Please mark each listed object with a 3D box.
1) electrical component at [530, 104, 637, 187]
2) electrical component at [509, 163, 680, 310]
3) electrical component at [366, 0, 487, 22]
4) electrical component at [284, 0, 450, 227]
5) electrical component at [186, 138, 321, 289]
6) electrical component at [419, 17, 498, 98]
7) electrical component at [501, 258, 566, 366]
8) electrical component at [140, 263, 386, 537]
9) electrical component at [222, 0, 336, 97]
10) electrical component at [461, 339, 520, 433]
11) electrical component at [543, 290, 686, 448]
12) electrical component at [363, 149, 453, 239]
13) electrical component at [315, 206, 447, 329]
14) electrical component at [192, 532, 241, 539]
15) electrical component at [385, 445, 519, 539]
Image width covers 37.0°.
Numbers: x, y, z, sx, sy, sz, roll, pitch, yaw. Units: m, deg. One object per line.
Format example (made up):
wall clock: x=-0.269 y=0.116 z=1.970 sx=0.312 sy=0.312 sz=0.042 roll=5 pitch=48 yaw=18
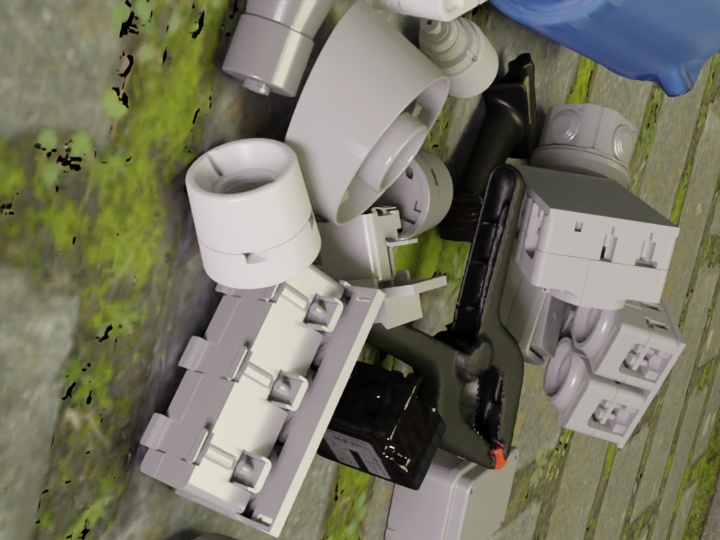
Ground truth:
electrical component: x=0.182 y=-0.097 z=0.870 sx=0.080 sy=0.080 sz=0.051 roll=36 pitch=67 yaw=-63
electrical component: x=0.155 y=-0.026 z=0.772 sx=0.150 sy=0.089 sz=0.061 roll=-103 pitch=-159 yaw=-73
electrical component: x=0.038 y=-0.169 z=0.563 sx=0.095 sy=0.059 sz=0.053 roll=-40 pitch=139 yaw=-49
electrical component: x=-0.003 y=-0.073 z=0.525 sx=0.099 sy=0.064 sz=0.099 roll=-50 pitch=170 yaw=-12
electrical component: x=-0.049 y=-0.027 z=0.483 sx=0.055 sy=0.055 sz=0.047 roll=-50 pitch=142 yaw=-40
electrical component: x=0.055 y=-0.132 z=0.641 sx=0.078 sy=0.040 sz=0.040 roll=27 pitch=81 yaw=-63
electrical component: x=0.134 y=0.023 z=0.866 sx=0.062 sy=0.061 sz=0.096 roll=34 pitch=74 yaw=-63
electrical component: x=-0.048 y=0.054 z=0.511 sx=0.063 sy=0.079 sz=0.121 roll=37 pitch=70 yaw=-37
electrical component: x=-0.035 y=-0.110 z=0.476 sx=0.044 sy=0.044 sz=0.065 roll=15 pitch=96 yaw=-64
electrical component: x=0.080 y=0.087 z=0.808 sx=0.089 sy=0.050 sz=0.055 roll=-47 pitch=144 yaw=-41
electrical component: x=0.197 y=0.042 z=0.894 sx=0.186 sy=0.060 sz=0.105 roll=-88 pitch=-162 yaw=-60
electrical component: x=0.022 y=-0.044 z=0.614 sx=0.047 sy=0.055 sz=0.055 roll=-19 pitch=122 yaw=-64
electrical component: x=0.000 y=0.000 z=0.579 sx=0.042 sy=0.081 sz=0.063 roll=-11 pitch=92 yaw=-62
electrical component: x=-0.077 y=0.186 z=0.544 sx=0.108 sy=0.060 sz=0.108 roll=-41 pitch=139 yaw=-48
electrical component: x=0.074 y=0.174 z=0.840 sx=0.113 sy=0.057 sz=0.078 roll=-14 pitch=117 yaw=-61
